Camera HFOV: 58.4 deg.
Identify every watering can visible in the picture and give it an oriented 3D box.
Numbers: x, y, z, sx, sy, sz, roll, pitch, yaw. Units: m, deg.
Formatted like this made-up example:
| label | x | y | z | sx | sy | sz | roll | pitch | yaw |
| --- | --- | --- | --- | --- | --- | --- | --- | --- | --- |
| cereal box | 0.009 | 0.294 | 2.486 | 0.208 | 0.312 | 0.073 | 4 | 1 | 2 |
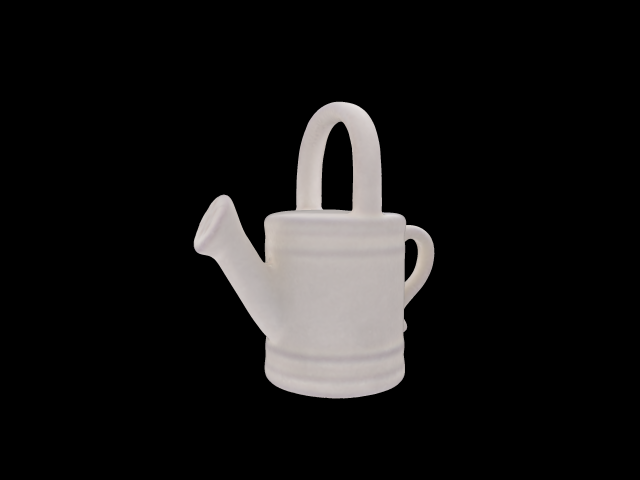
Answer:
| label | x | y | z | sx | sy | sz | roll | pitch | yaw |
| --- | --- | --- | --- | --- | --- | --- | --- | --- | --- |
| watering can | 0.005 | 0.002 | 0.398 | 0.100 | 0.194 | 0.173 | 4 | 6 | 41 |
